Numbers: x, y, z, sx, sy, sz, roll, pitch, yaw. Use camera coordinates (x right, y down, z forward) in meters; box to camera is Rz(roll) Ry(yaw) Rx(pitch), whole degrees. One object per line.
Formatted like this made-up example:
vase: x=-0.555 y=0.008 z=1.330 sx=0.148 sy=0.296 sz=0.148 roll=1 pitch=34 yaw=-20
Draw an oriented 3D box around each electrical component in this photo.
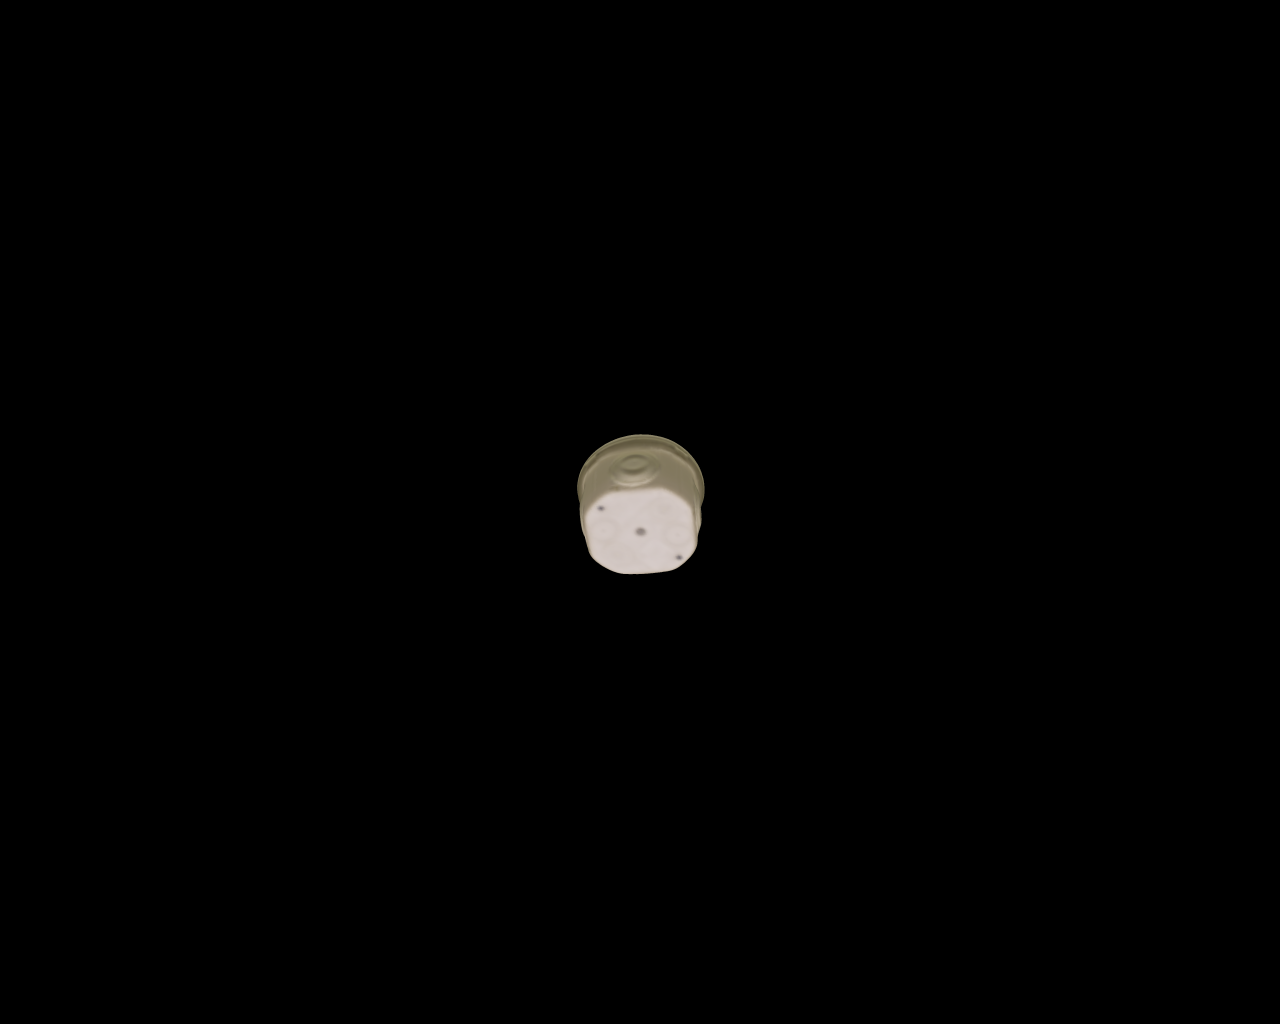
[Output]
electrical component: x=0.001 y=-0.003 z=0.650 sx=0.080 sy=0.080 sz=0.051 roll=0 pitch=38 yaw=0
